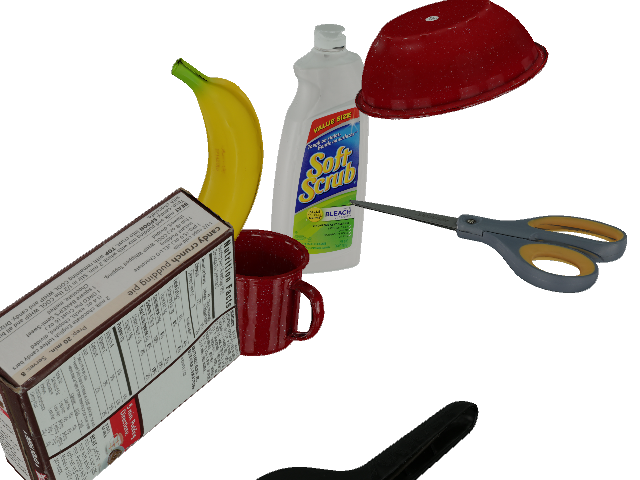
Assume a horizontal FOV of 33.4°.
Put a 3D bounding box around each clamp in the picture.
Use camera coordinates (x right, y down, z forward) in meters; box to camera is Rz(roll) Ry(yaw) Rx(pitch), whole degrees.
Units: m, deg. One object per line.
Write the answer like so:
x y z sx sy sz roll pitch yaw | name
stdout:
0.020 0.163 0.650 0.210 0.036 0.164 -6 29 3 | clamp

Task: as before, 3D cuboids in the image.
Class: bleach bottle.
-0.003 -0.091 1.075 0.102 0.251 0.068 -5 28 -14 | bleach bottle

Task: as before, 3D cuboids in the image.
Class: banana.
-0.079 -0.035 0.742 0.069 0.198 0.037 12 34 -2 | banana

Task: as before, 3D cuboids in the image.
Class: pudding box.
-0.084 0.044 0.444 0.039 0.090 0.113 33 55 26 | pudding box

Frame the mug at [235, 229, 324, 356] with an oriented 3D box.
-0.048 0.050 0.921 0.117 0.081 0.093 18 29 25 | mug

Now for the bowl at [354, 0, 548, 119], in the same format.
0.099 -0.156 0.867 0.162 0.055 0.162 -15 24 7 | bowl

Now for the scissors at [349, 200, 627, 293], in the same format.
0.111 0.001 0.749 0.202 0.016 0.096 5 30 12 | scissors
